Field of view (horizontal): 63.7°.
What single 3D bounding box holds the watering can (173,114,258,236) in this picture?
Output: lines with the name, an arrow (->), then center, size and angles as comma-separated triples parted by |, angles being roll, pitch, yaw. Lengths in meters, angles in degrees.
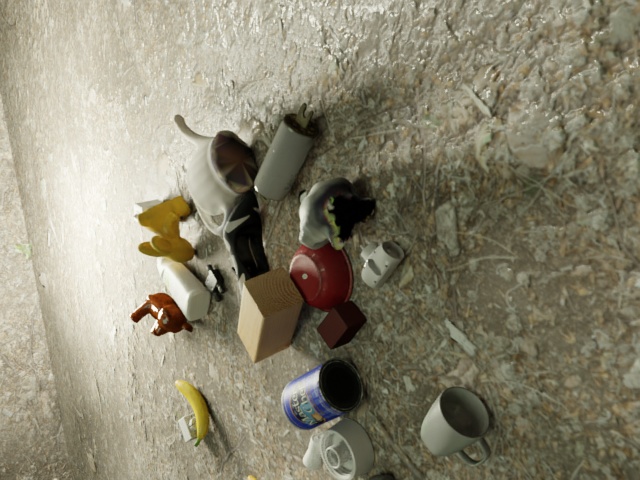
watering can -> -0.258, -0.185, 1.212 | 0.221, 0.104, 0.351 | -31, 74, 45

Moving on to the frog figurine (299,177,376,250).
frog figurine -> 0.003, -0.048, 0.945 | 0.159, 0.121, 0.139 | 1, 65, 56
